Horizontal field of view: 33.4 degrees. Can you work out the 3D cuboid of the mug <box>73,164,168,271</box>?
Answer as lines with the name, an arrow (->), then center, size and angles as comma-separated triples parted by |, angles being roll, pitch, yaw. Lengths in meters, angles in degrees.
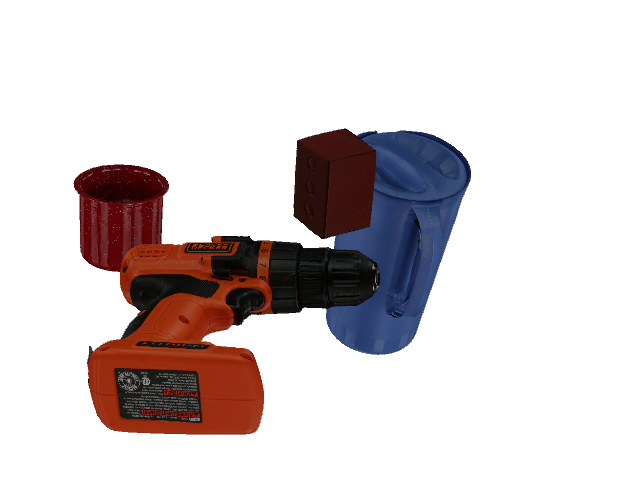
mug -> -0.201, -0.027, 1.085 | 0.093, 0.081, 0.117 | 4, 28, -3

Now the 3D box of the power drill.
power drill -> -0.058, 0.054, 0.693 | 0.184, 0.057, 0.187 | -1, 22, 9

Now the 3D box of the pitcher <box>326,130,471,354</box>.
pitcher -> 0.077, 0.014, 1.166 | 0.145, 0.243, 0.149 | 26, 41, 19

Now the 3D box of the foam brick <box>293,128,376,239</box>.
foam brick -> 0.012, -0.050, 0.937 | 0.051, 0.078, 0.053 | -13, 32, -28
